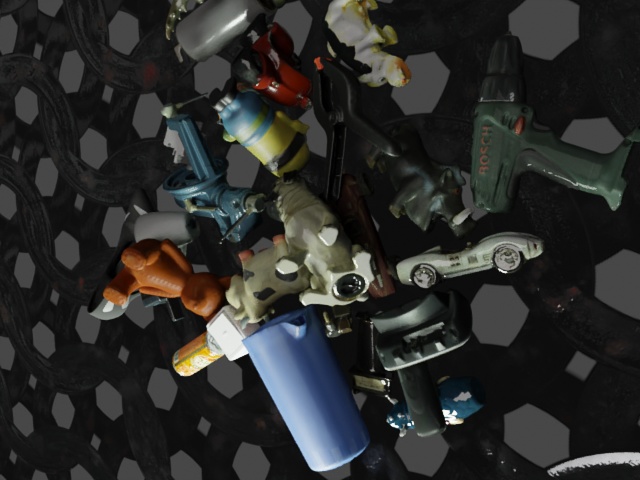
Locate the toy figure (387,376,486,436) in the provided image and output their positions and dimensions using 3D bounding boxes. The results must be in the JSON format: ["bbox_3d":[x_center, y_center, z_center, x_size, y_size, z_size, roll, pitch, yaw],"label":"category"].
[{"bbox_3d":[0.169,0.248,0.797,0.154,0.064,0.057,-33,117,33],"label":"toy figure"}]

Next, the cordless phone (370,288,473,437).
[{"bbox_3d":[0.159,0.173,0.754,0.147,0.088,0.184,-28,67,30],"label":"cordless phone"}]

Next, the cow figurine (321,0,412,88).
[{"bbox_3d":[0.063,-0.281,0.794,0.098,0.068,0.167,-34,75,34],"label":"cow figurine"}]

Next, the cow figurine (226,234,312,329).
[{"bbox_3d":[-0.088,0.073,0.906,0.195,0.085,0.127,-25,73,41],"label":"cow figurine"}]

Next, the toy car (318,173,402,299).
[{"bbox_3d":[0.062,-0.007,0.835,0.089,0.053,0.202,-22,84,27],"label":"toy car"}]

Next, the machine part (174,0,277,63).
[{"bbox_3d":[-0.159,-0.374,0.904,0.243,0.079,0.079,-21,85,30],"label":"machine part"}]

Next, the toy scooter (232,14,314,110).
[{"bbox_3d":[-0.063,-0.266,0.831,0.135,0.184,0.075,32,125,-24],"label":"toy scooter"}]

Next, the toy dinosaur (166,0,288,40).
[{"bbox_3d":[-0.044,-0.457,0.782,0.472,0.105,0.198,-23,88,12],"label":"toy dinosaur"}]

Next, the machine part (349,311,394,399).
[{"bbox_3d":[0.080,0.182,0.854,0.084,0.039,0.138,-1,97,38],"label":"machine part"}]

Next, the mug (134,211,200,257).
[{"bbox_3d":[-0.281,-0.007,1.013,0.107,0.081,0.109,-13,86,22],"label":"mug"}]

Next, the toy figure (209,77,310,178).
[{"bbox_3d":[-0.092,-0.168,0.840,0.082,0.180,0.089,-7,56,44],"label":"toy figure"}]

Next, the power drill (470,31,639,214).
[{"bbox_3d":[0.293,-0.134,0.674,0.208,0.086,0.231,17,105,23],"label":"power drill"}]

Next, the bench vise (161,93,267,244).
[{"bbox_3d":[-0.193,-0.113,0.900,0.224,0.129,0.240,21,138,50],"label":"bench vise"}]

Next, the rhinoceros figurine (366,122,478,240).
[{"bbox_3d":[0.149,-0.079,0.770,0.112,0.073,0.190,-36,76,17],"label":"rhinoceros figurine"}]

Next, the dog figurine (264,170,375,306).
[{"bbox_3d":[0.000,-0.006,0.814,0.121,0.191,0.172,-27,125,7],"label":"dog figurine"}]

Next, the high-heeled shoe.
[{"bbox_3d":[-0.391,0.026,1.039,0.086,0.145,0.248,5,100,28],"label":"high-heeled shoe"}]

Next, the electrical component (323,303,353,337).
[{"bbox_3d":[0.022,0.100,0.837,0.045,0.078,0.102,-13,68,0],"label":"electrical component"}]

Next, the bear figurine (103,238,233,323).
[{"bbox_3d":[-0.256,0.084,0.953,0.196,0.132,0.120,35,111,-5],"label":"bear figurine"}]

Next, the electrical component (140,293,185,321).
[{"bbox_3d":[-0.303,0.103,1.041,0.048,0.075,0.119,-24,86,28],"label":"electrical component"}]

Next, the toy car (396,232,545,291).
[{"bbox_3d":[0.205,0.027,0.743,0.202,0.073,0.056,-17,88,30],"label":"toy car"}]
